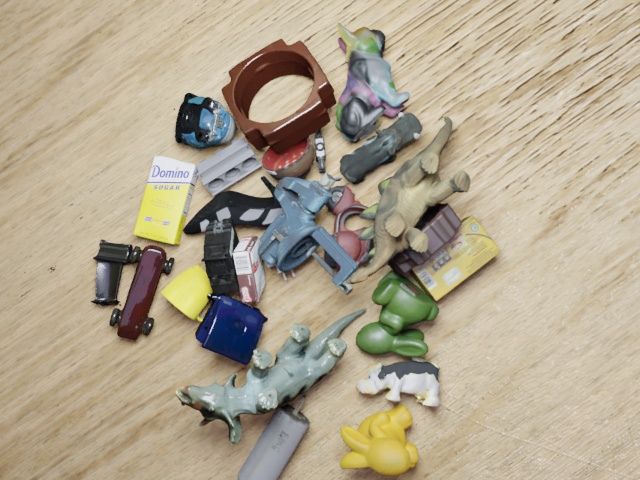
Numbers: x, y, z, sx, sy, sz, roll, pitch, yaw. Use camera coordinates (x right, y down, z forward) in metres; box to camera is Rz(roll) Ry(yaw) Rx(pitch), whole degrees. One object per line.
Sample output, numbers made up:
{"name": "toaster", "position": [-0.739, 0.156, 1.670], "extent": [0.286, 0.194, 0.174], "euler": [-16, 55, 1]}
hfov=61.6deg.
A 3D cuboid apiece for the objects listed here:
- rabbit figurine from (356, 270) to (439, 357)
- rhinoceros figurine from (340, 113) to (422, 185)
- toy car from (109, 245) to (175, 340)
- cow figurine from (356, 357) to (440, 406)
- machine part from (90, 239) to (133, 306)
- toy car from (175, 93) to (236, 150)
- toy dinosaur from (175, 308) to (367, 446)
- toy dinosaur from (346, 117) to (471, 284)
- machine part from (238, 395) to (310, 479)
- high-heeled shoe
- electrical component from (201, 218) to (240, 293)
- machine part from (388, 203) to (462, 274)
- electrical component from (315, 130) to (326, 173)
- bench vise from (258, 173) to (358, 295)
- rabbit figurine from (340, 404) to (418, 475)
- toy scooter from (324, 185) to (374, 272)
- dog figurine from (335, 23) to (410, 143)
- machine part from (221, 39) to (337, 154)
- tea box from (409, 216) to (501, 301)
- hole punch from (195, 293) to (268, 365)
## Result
{"name": "rabbit figurine", "position": [0.152, 0.169, 1.104], "extent": [0.159, 0.121, 0.170], "euler": [34, 107, -4]}
{"name": "rhinoceros figurine", "position": [0.122, -0.192, 1.109], "extent": [0.190, 0.112, 0.073], "euler": [-34, 85, 7]}
{"name": "toy car", "position": [-0.376, 0.109, 1.133], "extent": [0.089, 0.053, 0.202], "euler": [17, 89, -18]}
{"name": "cow figurine", "position": [0.161, 0.283, 1.102], "extent": [0.167, 0.068, 0.098], "euler": [9, 78, -1]}
{"name": "machine part", "position": [-0.445, 0.072, 1.145], "extent": [0.084, 0.039, 0.138], "euler": [10, 86, -3]}
{"name": "toy car", "position": [-0.229, -0.242, 1.119], "extent": [0.103, 0.162, 0.109], "euler": [10, 93, -42]}
{"name": "toy dinosaur", "position": [-0.072, 0.269, 1.068], "extent": [0.405, 0.192, 0.131], "euler": [-19, 65, -36]}
{"name": "toy dinosaur", "position": [0.173, -0.093, 1.013], "extent": [0.105, 0.199, 0.471], "euler": [44, 66, -14]}
{"name": "machine part", "position": [-0.094, 0.425, 1.096], "extent": [0.079, 0.079, 0.243], "euler": [32, 89, 3]}
{"name": "high-heeled shoe", "position": [-0.156, -0.038, 1.143], "extent": [0.249, 0.086, 0.145], "euler": [-28, 118, 17]}
{"name": "electrical component", "position": [-0.194, 0.041, 1.090], "extent": [0.058, 0.134, 0.115], "euler": [-5, 44, 4]}
{"name": "machine part", "position": [0.200, -0.003, 1.068], "extent": [0.179, 0.179, 0.056], "euler": [-40, 95, -1]}
{"name": "electrical component", "position": [0.000, -0.190, 1.134], "extent": [0.021, 0.063, 0.094], "euler": [-5, 86, 0]}
{"name": "bench vise", "position": [-0.006, -0.004, 1.033], "extent": [0.223, 0.128, 0.241], "euler": [-46, 71, 10]}
{"name": "rabbit figurine", "position": [0.120, 0.398, 1.047], "extent": [0.162, 0.173, 0.121], "euler": [3, 91, -3]}
{"name": "toy scooter", "position": [0.077, -0.023, 1.121], "extent": [0.135, 0.075, 0.183], "euler": [3, 83, -1]}
{"name": "dog figurine", "position": [0.078, -0.338, 1.123], "extent": [0.191, 0.108, 0.219], "euler": [-33, 83, 2]}
{"name": "machine part", "position": [-0.083, -0.293, 1.101], "extent": [0.201, 0.087, 0.201], "euler": [-30, 65, 2]}
{"name": "tea box", "position": [0.272, 0.038, 1.113], "extent": [0.170, 0.068, 0.098], "euler": [-36, 87, -2]}
{"name": "hole punch", "position": [-0.179, 0.181, 1.088], "extent": [0.142, 0.092, 0.115], "euler": [28, 89, -21]}
